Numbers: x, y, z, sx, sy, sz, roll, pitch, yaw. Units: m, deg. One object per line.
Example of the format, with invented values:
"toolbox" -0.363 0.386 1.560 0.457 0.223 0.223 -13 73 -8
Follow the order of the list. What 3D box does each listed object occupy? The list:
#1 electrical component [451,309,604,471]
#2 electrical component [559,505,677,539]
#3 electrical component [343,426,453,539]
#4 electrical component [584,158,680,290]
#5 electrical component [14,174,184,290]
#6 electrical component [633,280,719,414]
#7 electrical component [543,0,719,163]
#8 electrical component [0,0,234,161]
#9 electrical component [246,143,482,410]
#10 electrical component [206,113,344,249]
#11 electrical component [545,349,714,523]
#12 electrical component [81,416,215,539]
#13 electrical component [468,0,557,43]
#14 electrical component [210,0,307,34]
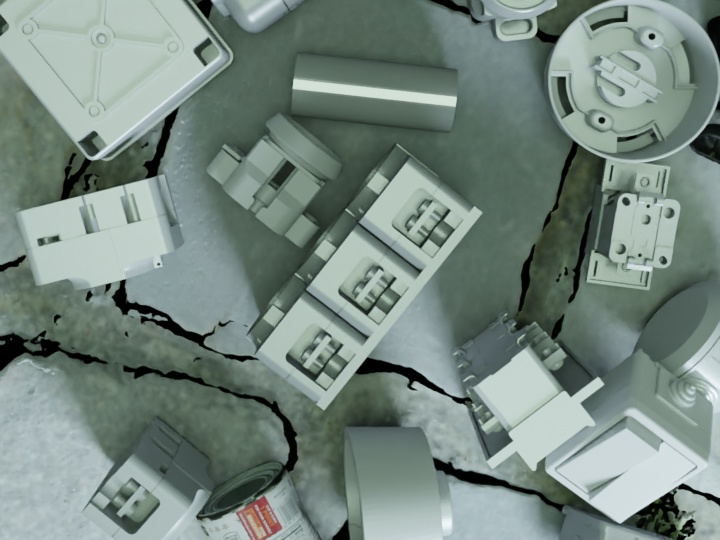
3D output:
"electrical component" 0.096 0.069 0.662 0.079 0.121 0.063 -38 94 4
"electrical component" 0.177 0.192 0.693 0.100 0.099 0.048 18 83 -3
"electrical component" 0.026 0.151 0.683 0.060 0.108 0.108 -5 98 -6
"electrical component" 0.172 -0.027 0.679 0.042 0.064 0.081 7 98 -1
"electrical component" -0.162 -0.022 0.681 0.089 0.050 0.055 -14 98 1
"electrical component" 0.216 0.051 0.683 0.051 0.080 0.080 38 96 -11
"electrical component" 0.164 -0.117 0.665 0.099 0.064 0.099 0 98 -1
"electrical component" -0.153 -0.140 0.662 0.109 0.056 0.108 -38 97 4
"electrical component" 0.000 0.000 0.667 0.062 0.089 0.150 38 96 -6
"electrical component" -0.048 -0.061 0.674 0.078 0.058 0.057 39 98 -6
"electrical component" 0.165 0.099 0.644 0.062 0.061 0.096 36 129 -7
"electrical component" -0.131 0.139 0.685 0.056 0.089 0.050 41 96 -6
"electrical component" 0.095 -0.181 0.659 0.058 0.057 0.078 -7 98 0
"electrical component" -0.075 -0.195 0.656 0.059 0.053 0.095 -35 97 4
